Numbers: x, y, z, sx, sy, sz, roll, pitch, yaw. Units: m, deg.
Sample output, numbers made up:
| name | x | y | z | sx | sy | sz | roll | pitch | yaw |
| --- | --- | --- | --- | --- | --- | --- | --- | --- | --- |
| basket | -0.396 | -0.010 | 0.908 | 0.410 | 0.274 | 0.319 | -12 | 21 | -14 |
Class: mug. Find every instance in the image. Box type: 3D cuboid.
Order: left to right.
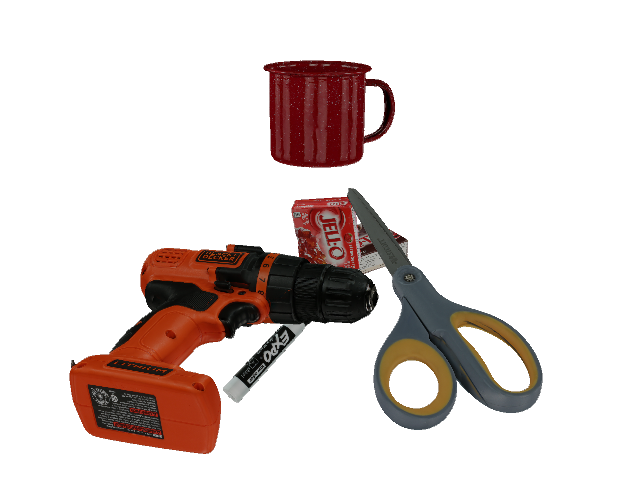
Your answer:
| name | x | y | z | sx | sy | sz | roll | pitch | yaw |
| --- | --- | --- | --- | --- | --- | --- | --- | --- | --- |
| mug | 0.009 | -0.111 | 0.926 | 0.117 | 0.081 | 0.093 | -5 | 17 | -18 |

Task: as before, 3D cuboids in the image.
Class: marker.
| name | x | y | z | sx | sy | sz | roll | pitch | yaw |
| --- | --- | --- | --- | --- | --- | --- | --- | --- | --- |
| marker | -0.040 | 0.095 | 0.956 | 0.121 | 0.020 | 0.020 | -47 | 19 | -19 |

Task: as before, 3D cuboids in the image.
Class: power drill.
| name | x | y | z | sx | sy | sz | roll | pitch | yaw |
| --- | --- | --- | --- | --- | --- | --- | --- | --- | --- |
| power drill | -0.069 | 0.067 | 0.737 | 0.185 | 0.057 | 0.187 | 3 | 28 | 21 |

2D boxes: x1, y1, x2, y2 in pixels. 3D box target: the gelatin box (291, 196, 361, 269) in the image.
| name | x | y | z | sx | sy | sz | roll | pitch | yaw |
| --- | --- | --- | --- | --- | --- | --- | --- | --- | --- |
| gelatin box | 0.008 | -0.008 | 1.287 | 0.073 | 0.089 | 0.030 | -2 | 29 | 11 |

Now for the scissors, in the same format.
| name | x | y | z | sx | sy | sz | roll | pitch | yaw |
| --- | --- | --- | --- | --- | --- | --- | --- | --- | --- |
| scissors | 0.040 | 0.038 | 0.609 | 0.096 | 0.016 | 0.202 | -28 | 45 | -23 |

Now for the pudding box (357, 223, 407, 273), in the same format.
| name | x | y | z | sx | sy | sz | roll | pitch | yaw |
| --- | --- | --- | --- | --- | --- | --- | --- | --- | --- |
| pudding box | 0.063 | 0.012 | 1.620 | 0.113 | 0.039 | 0.090 | -20 | 31 | -28 |
